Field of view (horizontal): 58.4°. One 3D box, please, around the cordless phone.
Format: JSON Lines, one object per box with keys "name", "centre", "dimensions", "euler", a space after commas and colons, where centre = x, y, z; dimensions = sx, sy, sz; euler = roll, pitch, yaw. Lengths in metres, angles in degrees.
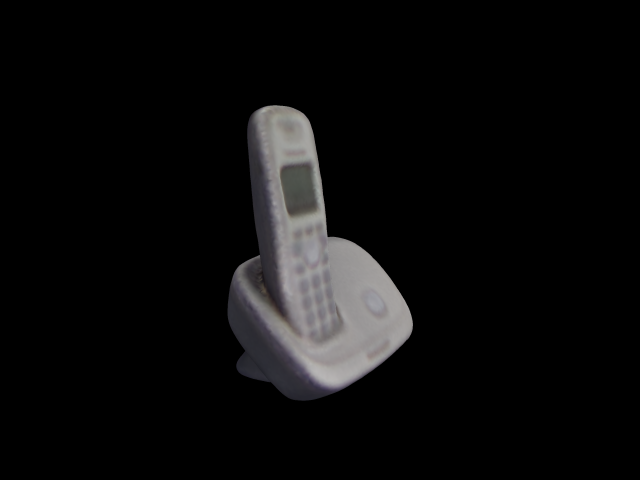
{"name": "cordless phone", "centre": [0.004, 0.001, 0.400], "dimensions": [0.093, 0.185, 0.148], "euler": [8, 15, 31]}
